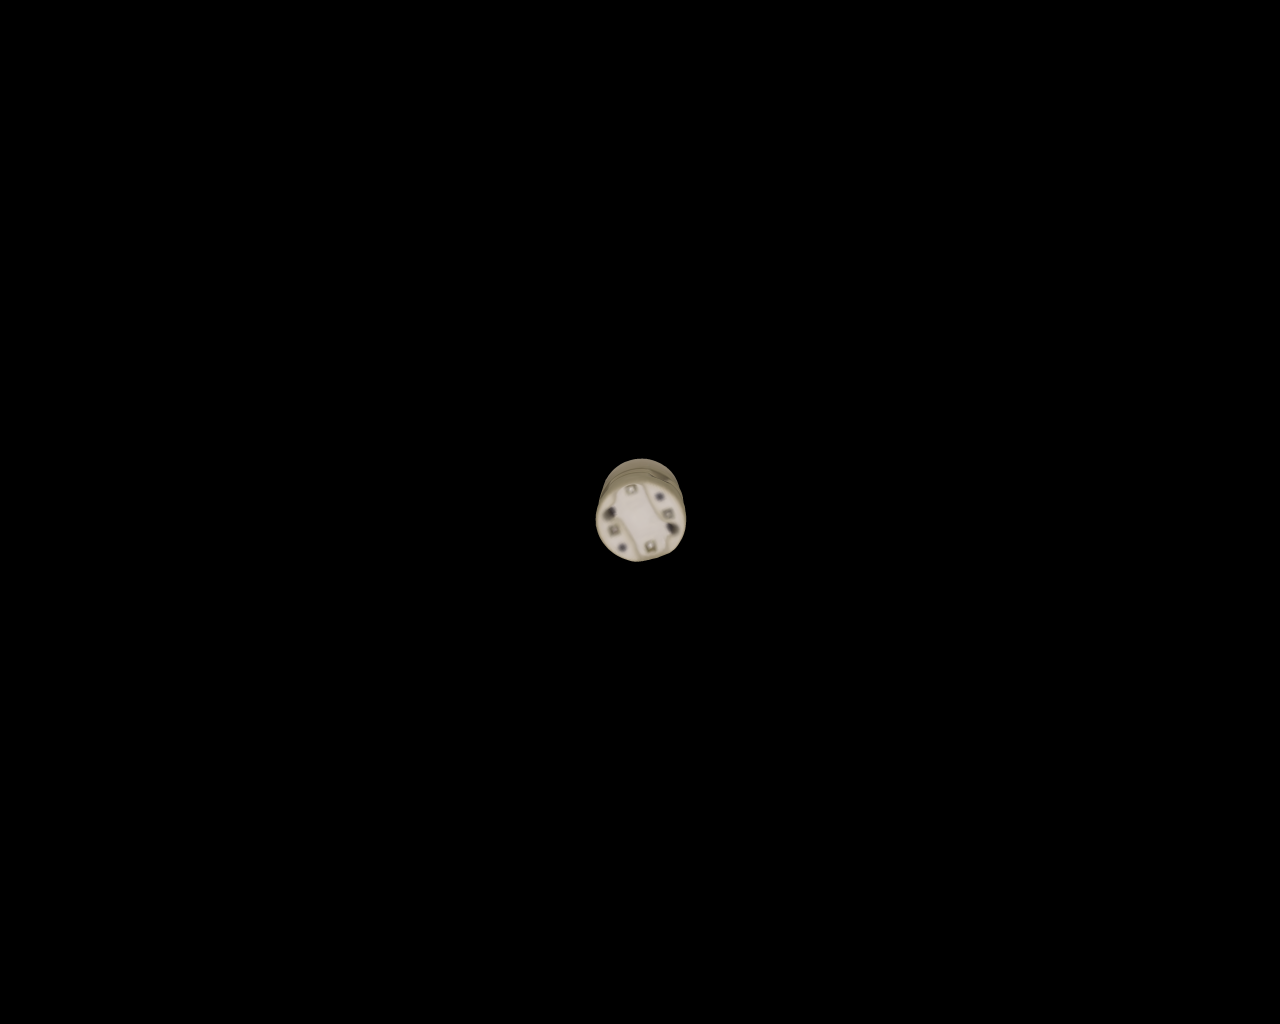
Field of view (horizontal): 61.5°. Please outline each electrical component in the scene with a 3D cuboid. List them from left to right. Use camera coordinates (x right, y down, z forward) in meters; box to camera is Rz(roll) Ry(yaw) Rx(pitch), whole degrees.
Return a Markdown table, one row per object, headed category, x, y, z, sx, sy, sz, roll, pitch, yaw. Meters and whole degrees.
| category | x | y | z | sx | sy | sz | roll | pitch | yaw |
| --- | --- | --- | --- | --- | --- | --- | --- | --- | --- |
| electrical component | 0.001 | -0.003 | 0.650 | 0.055 | 0.055 | 0.047 | 0 | 23 | 0 |
